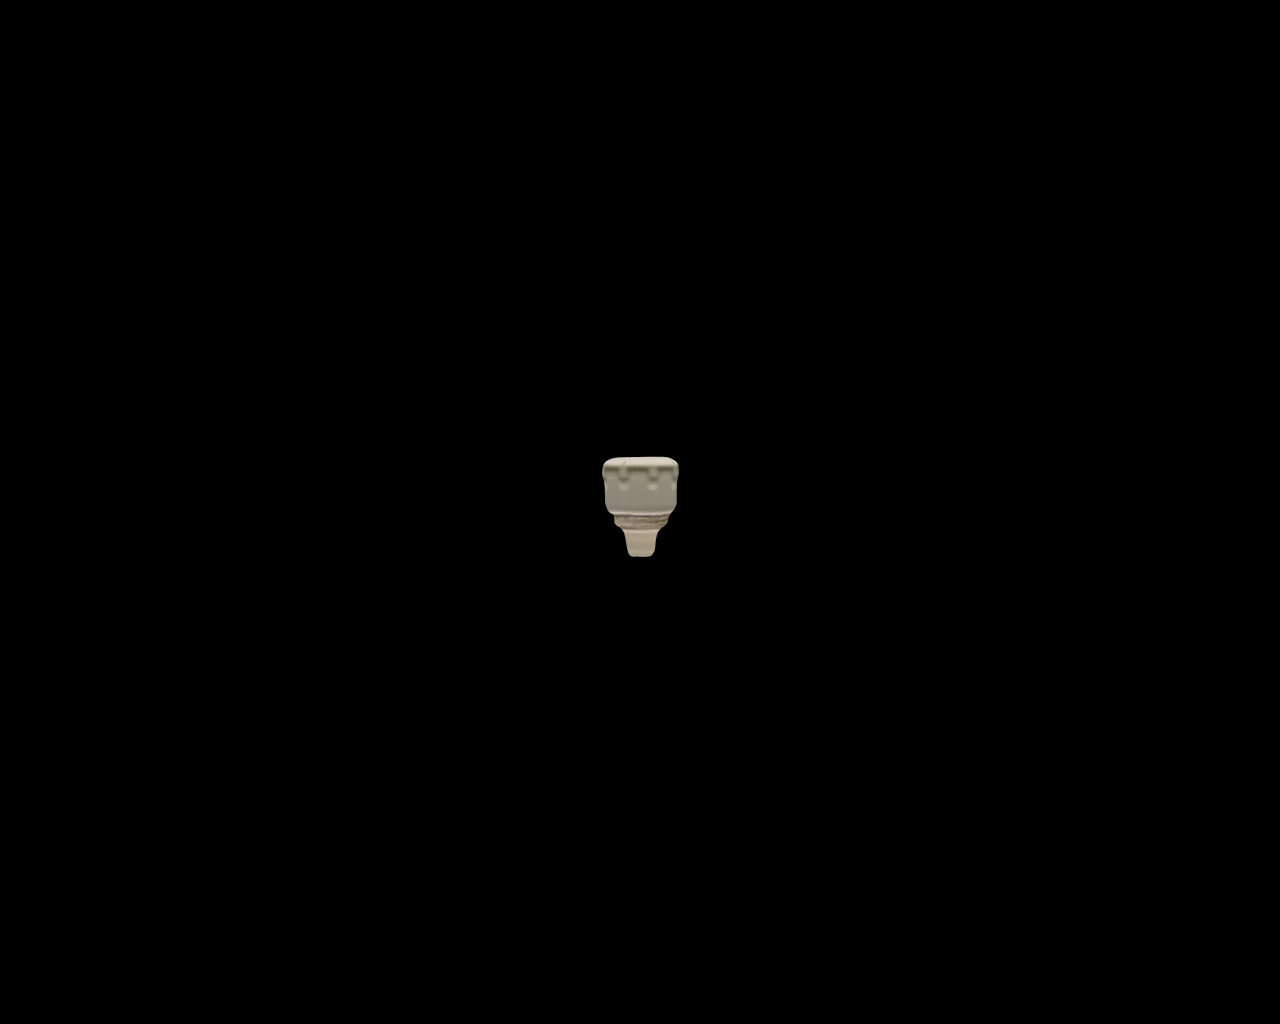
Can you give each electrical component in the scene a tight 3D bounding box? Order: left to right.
[{"bbox_3d":[0.001,-0.003,0.650,0.048,0.062,0.048,0,5,0],"label":"electrical component"}]
